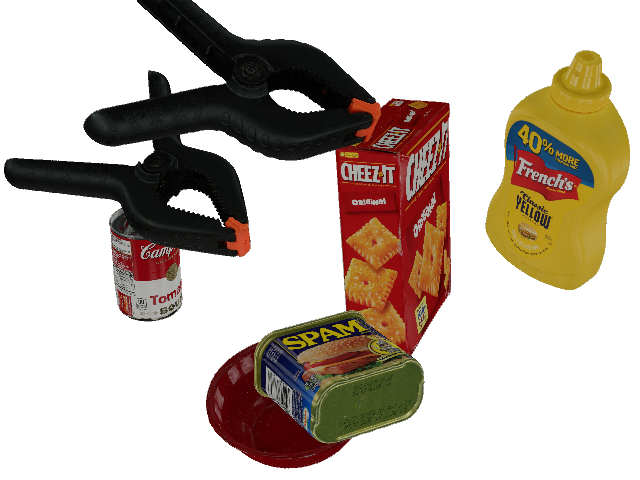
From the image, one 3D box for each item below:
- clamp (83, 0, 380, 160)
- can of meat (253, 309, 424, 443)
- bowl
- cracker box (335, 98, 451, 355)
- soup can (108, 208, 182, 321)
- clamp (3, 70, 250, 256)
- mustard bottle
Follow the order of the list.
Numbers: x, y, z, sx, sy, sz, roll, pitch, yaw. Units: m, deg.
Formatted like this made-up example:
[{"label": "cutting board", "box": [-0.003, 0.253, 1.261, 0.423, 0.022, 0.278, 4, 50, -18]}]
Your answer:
[{"label": "clamp", "box": [-0.049, -0.101, 0.639, 0.171, 0.120, 0.039, 8, -21, -13]}, {"label": "can of meat", "box": [0.014, 0.101, 0.794, 0.101, 0.057, 0.084, -12, 28, -30]}, {"label": "bowl", "box": [-0.026, 0.164, 1.024, 0.162, 0.055, 0.162, -4, 37, 3]}, {"label": "cracker box", "box": [0.080, -0.015, 1.057, 0.072, 0.214, 0.164, 6, 26, 21]}, {"label": "soup can", "box": [-0.176, 0.022, 1.079, 0.068, 0.102, 0.068, 1, 31, -1]}, {"label": "clamp", "box": [-0.126, -0.058, 0.856, 0.210, 0.036, 0.164, 29, 57, 25]}, {"label": "mustard bottle", "box": [0.180, -0.057, 0.793, 0.058, 0.192, 0.096, -30, 53, -30]}]
